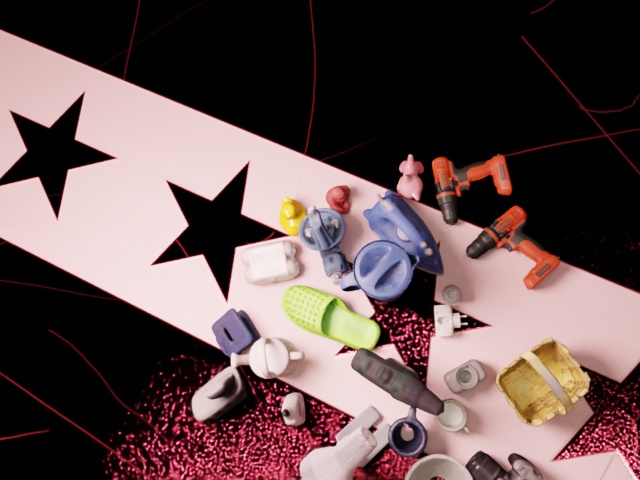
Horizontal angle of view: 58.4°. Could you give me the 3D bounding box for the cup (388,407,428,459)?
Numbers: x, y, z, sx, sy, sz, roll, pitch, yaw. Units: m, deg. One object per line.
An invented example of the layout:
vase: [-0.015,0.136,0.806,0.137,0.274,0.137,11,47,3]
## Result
cup: [0.212,0.454,1.371,0.091,0.095,0.118,10,81,10]

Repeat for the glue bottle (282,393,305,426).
glue bottle: [-0.069,0.412,1.379,0.037,0.173,0.078,-13,77,6]

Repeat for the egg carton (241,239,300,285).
egg carton: [-0.131,0.061,1.508,0.150,0.069,0.107,-13,78,6]

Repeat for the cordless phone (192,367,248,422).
cordless phone: [-0.264,0.383,1.406,0.147,0.185,0.094,-41,76,-1]

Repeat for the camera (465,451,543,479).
camera: [0.416,0.546,1.320,0.136,0.101,0.143,43,88,13]

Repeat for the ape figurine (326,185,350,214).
ape figurine: [0.049,-0.113,1.504,0.076,0.092,0.078,36,86,13]

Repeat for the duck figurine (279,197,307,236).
duck figurine: [-0.077,-0.066,1.516,0.077,0.086,0.104,-15,77,5]

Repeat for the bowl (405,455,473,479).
bowl: [0.279,0.586,1.346,0.167,0.075,0.167,-2,79,8]

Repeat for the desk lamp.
desk lamp: [0.066,0.491,1.324,0.203,0.214,0.118,-44,76,-1]

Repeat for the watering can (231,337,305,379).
watering can: [-0.129,0.291,1.400,0.173,0.194,0.101,-28,76,2]

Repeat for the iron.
iron: [0.223,-0.017,1.435,0.118,0.141,0.258,-42,76,-1]

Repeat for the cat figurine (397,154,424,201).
cat figurine: [0.233,-0.157,1.473,0.067,0.118,0.128,2,80,9]

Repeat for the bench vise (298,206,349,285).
bench vise: [0.023,-0.002,1.421,0.121,0.220,0.207,-36,76,1]

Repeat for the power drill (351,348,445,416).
power drill: [0.183,0.330,1.340,0.229,0.208,0.076,28,84,13]

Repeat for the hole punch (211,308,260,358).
hole punch: [-0.222,0.243,1.476,0.101,0.091,0.108,-36,76,0]
